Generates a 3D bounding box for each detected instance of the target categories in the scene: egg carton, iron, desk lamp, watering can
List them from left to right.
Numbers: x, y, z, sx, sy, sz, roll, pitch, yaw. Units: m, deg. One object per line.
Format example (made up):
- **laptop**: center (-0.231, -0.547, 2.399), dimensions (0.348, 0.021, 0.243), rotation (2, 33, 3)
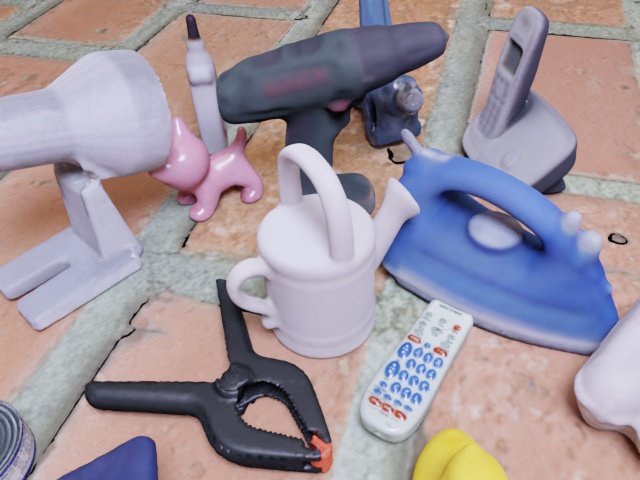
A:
- **desk lamp**: center (-0.237, -0.056, 0.550), dimensions (0.117, 0.214, 0.204), rotation (30, 53, 31)
- **watering can**: center (0.003, 0.000, 0.490), dimensions (0.100, 0.194, 0.173), rotation (28, 52, 29)
- **iron**: center (0.166, -0.004, 0.522), dimensions (0.257, 0.141, 0.119), rotation (28, 52, 29)
- **egg carton**: center (0.276, 0.107, 0.451), dimensions (0.107, 0.069, 0.150), rotation (33, 54, 32)

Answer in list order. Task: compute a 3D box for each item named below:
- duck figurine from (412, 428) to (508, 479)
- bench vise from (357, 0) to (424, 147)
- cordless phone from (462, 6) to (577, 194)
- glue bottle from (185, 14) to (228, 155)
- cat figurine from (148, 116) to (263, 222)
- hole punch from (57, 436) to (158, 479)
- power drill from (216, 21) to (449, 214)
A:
- **duck figurine**: center (0.100, 0.169, 0.385), dimensions (0.077, 0.086, 0.104), rotation (-5, 44, -1)
- **bench vise**: center (0.082, -0.247, 0.725), dimensions (0.122, 0.220, 0.206), rotation (-31, 50, -25)
- **cordless phone**: center (0.230, -0.149, 0.638), dimensions (0.094, 0.185, 0.147), rotation (-13, 44, -9)
- **glue bottle**: center (-0.147, -0.197, 0.722), dimensions (0.037, 0.173, 0.078), rotation (-10, 44, -6)
- **cat figurine**: center (-0.133, -0.087, 0.646), dimensions (0.128, 0.118, 0.067), rotation (-26, 48, -22)
- **hole punch**: center (-0.140, 0.198, 0.367), dimensions (0.101, 0.091, 0.108), rotation (-12, 44, -9)
- **power drill**: center (0.013, -0.122, 0.607), dimensions (0.229, 0.209, 0.075), rotation (-5, 44, -2)
